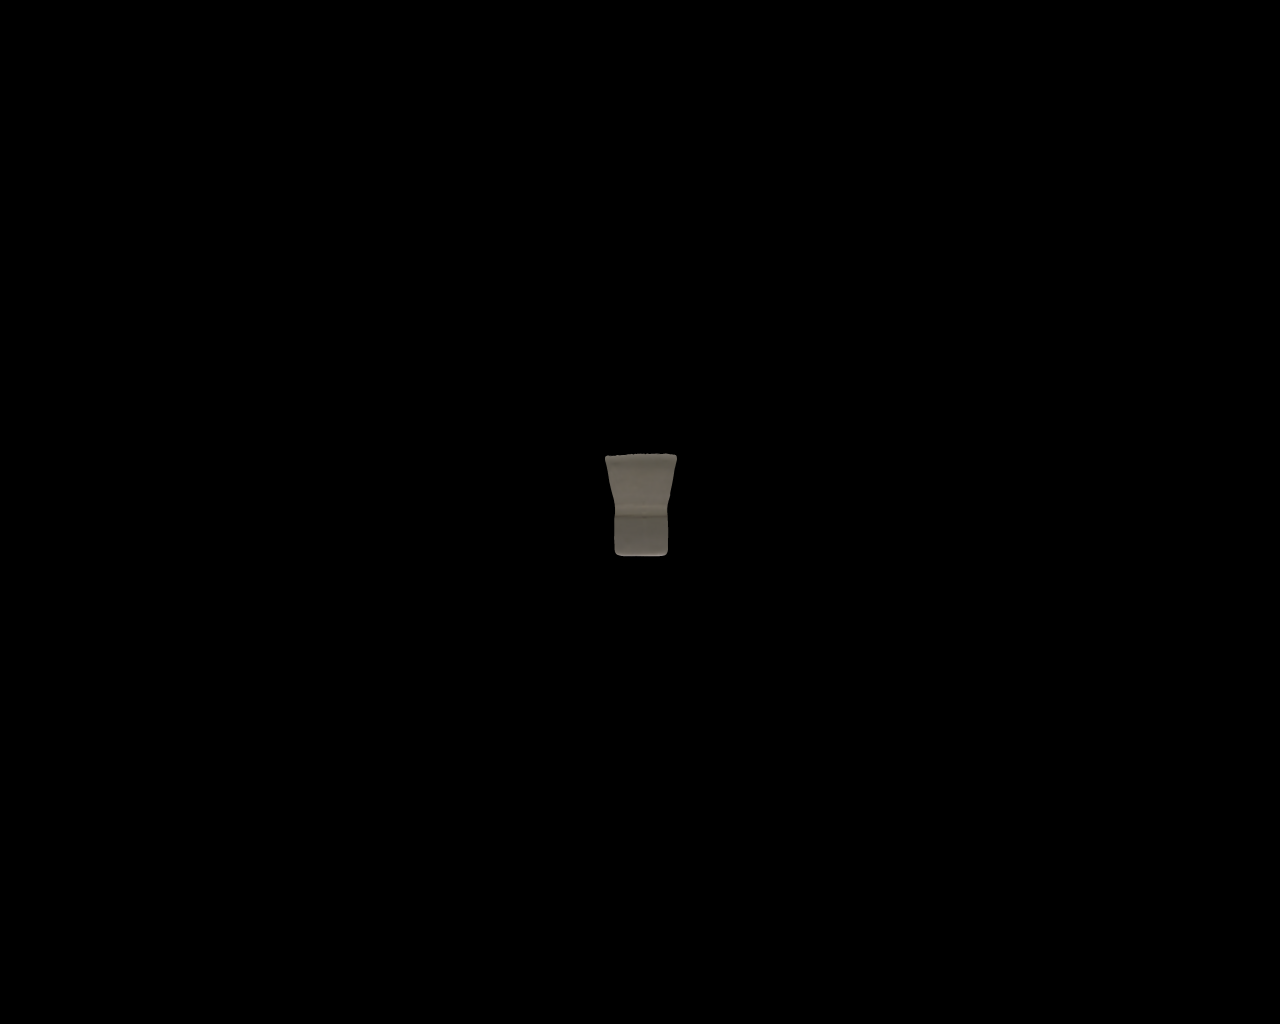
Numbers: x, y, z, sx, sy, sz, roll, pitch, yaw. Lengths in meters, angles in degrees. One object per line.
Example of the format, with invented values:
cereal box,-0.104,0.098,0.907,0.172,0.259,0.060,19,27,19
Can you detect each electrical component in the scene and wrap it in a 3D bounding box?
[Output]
electrical component,0.001,-0.003,0.650,0.044,0.065,0.044,0,0,0
